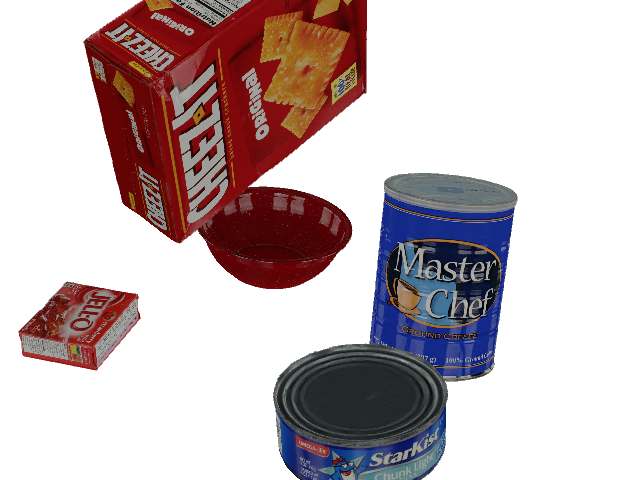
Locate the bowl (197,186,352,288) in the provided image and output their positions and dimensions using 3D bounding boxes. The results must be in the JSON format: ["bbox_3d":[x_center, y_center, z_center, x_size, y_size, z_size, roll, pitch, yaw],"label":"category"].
[{"bbox_3d":[-0.050,0.003,1.102,0.162,0.055,0.162,5,30,-3],"label":"bowl"}]

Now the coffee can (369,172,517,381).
[{"bbox_3d":[0.094,0.026,0.839,0.103,0.140,0.103,5,15,-1],"label":"coffee can"}]

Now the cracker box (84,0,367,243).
[{"bbox_3d":[-0.055,-0.123,0.770,0.072,0.164,0.213,34,60,25],"label":"cracker box"}]

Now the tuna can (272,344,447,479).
[{"bbox_3d":[0.020,0.088,0.530,0.086,0.034,0.086,-2,26,1],"label":"tuna can"}]

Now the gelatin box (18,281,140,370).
[{"bbox_3d":[-0.212,0.074,0.946,0.073,0.030,0.089,9,31,15],"label":"gelatin box"}]
